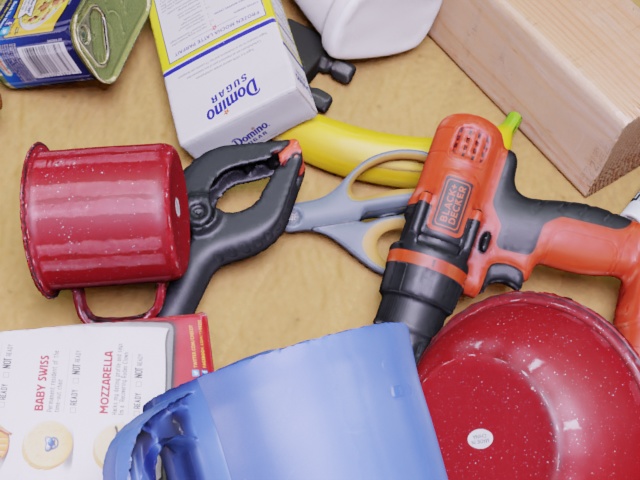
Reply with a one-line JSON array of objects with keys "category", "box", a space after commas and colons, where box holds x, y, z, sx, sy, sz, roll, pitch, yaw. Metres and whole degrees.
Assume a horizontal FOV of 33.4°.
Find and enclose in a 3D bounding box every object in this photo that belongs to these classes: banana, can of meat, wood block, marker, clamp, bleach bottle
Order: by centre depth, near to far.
[{"category": "clamp", "box": [-0.075, 0.000, 0.682, 0.171, 0.039, 0.120, -29, 72, -6]}, {"category": "can of meat", "box": [-0.178, -0.155, 0.753, 0.084, 0.057, 0.102, -2, 51, 24]}, {"category": "banana", "box": [0.052, -0.065, 0.758, 0.197, 0.037, 0.069, 3, 38, -8]}, {"category": "marker", "box": [0.256, -0.049, 0.783, 0.020, 0.020, 0.121, 35, 59, 15]}, {"category": "wood block", "box": [0.173, -0.146, 0.793, 0.090, 0.090, 0.206, -28, 65, -23]}, {"category": "bleach bottle", "box": [-0.014, -0.245, 0.839, 0.102, 0.068, 0.251, -12, 52, -37]}]

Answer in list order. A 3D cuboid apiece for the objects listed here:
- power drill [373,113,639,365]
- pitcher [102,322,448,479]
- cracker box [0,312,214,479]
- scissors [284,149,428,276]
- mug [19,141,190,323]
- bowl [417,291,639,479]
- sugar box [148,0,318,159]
[{"category": "power drill", "box": [0.135, 0.028, 0.676, 0.187, 0.057, 0.184, 20, 79, -2]}, {"category": "pitcher", "box": [0.005, 0.168, 0.482, 0.149, 0.145, 0.243, -17, 77, -3]}, {"category": "cracker box", "box": [-0.158, 0.133, 0.568, 0.213, 0.072, 0.164, -5, 64, -11]}, {"category": "scissors", "box": [-0.005, 0.001, 0.712, 0.201, 0.016, 0.096, -21, 82, -4]}, {"category": "mug", "box": [-0.121, -0.002, 0.628, 0.081, 0.093, 0.117, -4, 99, 2]}, {"category": "bowl", "box": [0.099, 0.107, 0.573, 0.055, 0.162, 0.162, 6, 46, -51]}, {"category": "sugar box", "box": [-0.069, -0.145, 0.767, 0.093, 0.048, 0.176, -24, 61, 13]}]
